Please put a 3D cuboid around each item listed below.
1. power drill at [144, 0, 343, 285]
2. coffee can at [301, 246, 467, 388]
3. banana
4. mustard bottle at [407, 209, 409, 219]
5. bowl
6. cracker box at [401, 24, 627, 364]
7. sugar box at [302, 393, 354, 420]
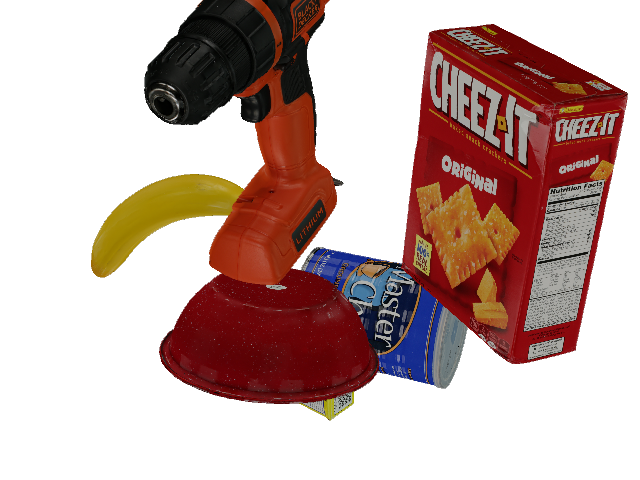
[{"bbox_3d":[-0.037,-0.067,0.629,0.057,0.188,0.184,18,43,20],"label":"power drill"},{"bbox_3d":[0.055,0.068,0.964,0.140,0.103,0.102,11,4,19],"label":"coffee can"},{"bbox_3d":[-0.136,-0.017,0.925,0.198,0.069,0.037,-15,16,29],"label":"banana"},{"bbox_3d":[0.140,-0.014,1.149,0.096,0.192,0.058,-8,22,-24],"label":"mustard bottle"},{"bbox_3d":[-0.035,0.059,0.773,0.162,0.055,0.162,4,17,-2],"label":"bowl"},{"bbox_3d":[0.137,-0.037,0.818,0.072,0.214,0.164,-11,32,-25],"label":"cracker box"},{"bbox_3d":[-0.043,0.114,1.142,0.176,0.093,0.048,24,38,37],"label":"sugar box"}]
